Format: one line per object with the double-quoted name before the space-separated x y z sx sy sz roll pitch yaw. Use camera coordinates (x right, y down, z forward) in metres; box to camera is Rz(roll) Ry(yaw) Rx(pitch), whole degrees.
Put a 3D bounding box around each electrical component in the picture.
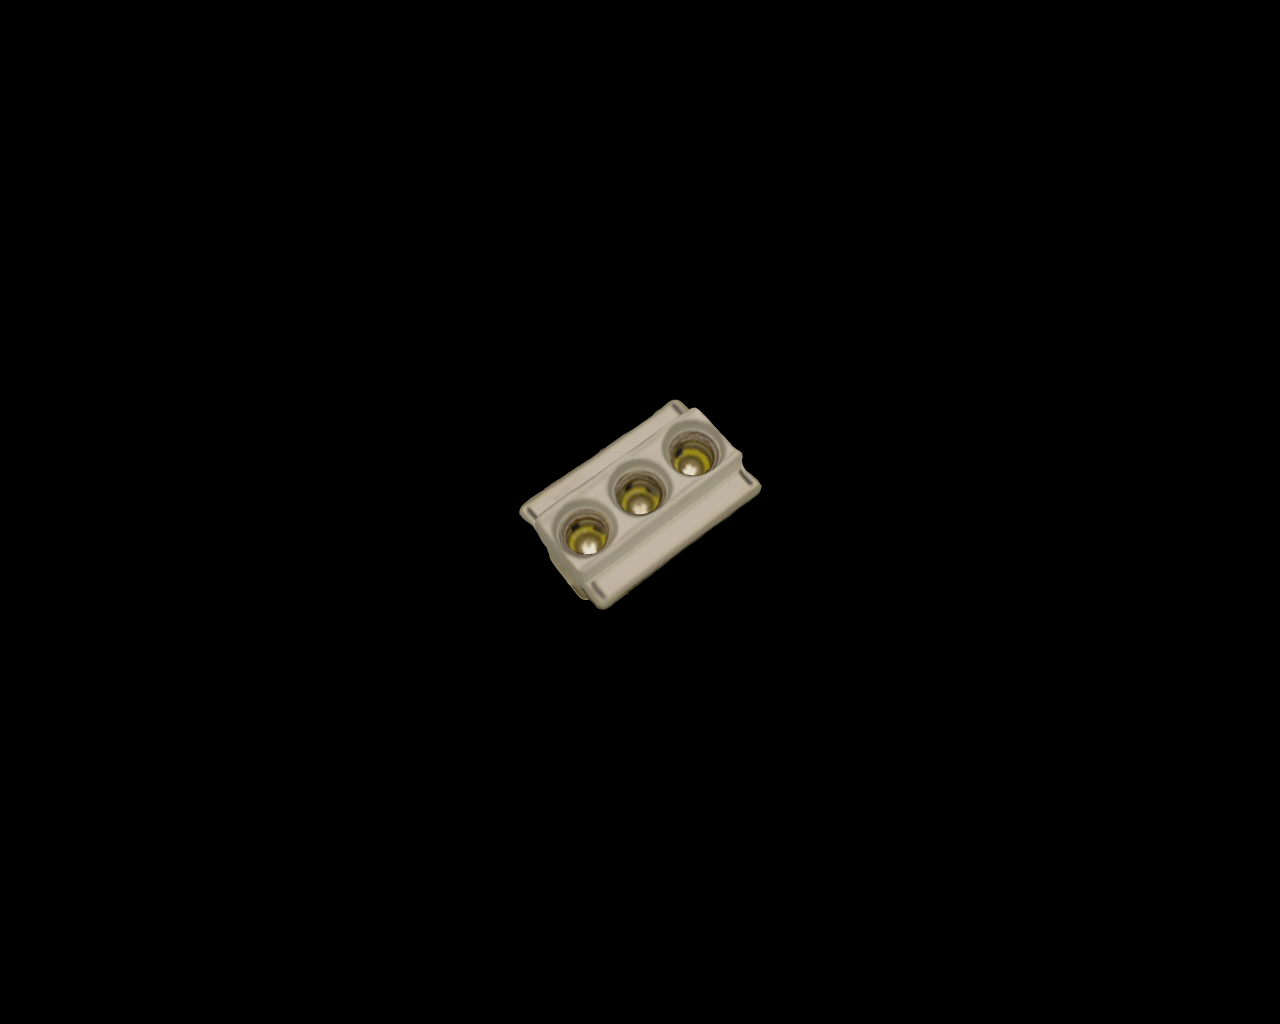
"electrical component" 0.001 -0.003 0.650 0.121 0.079 0.063 -37 -19 -15
